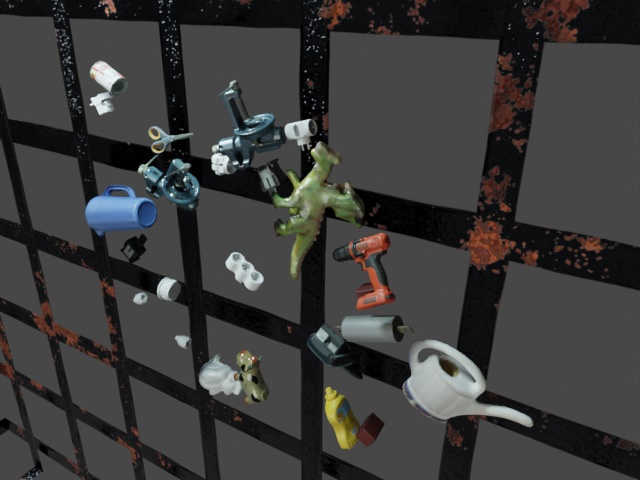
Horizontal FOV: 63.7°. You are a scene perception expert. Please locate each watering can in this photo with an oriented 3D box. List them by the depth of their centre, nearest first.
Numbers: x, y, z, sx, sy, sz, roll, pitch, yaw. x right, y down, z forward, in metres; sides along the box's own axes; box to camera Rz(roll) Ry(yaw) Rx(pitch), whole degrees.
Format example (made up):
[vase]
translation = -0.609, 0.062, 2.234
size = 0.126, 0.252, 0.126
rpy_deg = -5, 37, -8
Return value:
[watering can]
translation = 0.369, 0.417, 1.381
size = 0.350, 0.105, 0.220
rpy_deg = 41, 127, 12

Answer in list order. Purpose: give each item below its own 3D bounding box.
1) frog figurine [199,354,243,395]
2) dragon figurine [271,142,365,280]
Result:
[frog figurine]
translation = -0.362, 0.516, 1.884
size = 0.161, 0.122, 0.136
rpy_deg = 42, 108, 24
[dragon figurine]
translation = 0.004, -0.071, 1.415
size = 0.243, 0.124, 0.404
rpy_deg = 2, 113, 23
